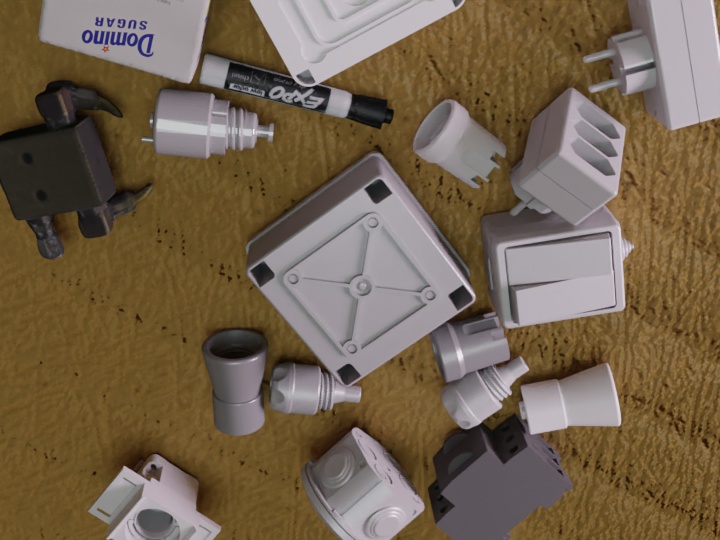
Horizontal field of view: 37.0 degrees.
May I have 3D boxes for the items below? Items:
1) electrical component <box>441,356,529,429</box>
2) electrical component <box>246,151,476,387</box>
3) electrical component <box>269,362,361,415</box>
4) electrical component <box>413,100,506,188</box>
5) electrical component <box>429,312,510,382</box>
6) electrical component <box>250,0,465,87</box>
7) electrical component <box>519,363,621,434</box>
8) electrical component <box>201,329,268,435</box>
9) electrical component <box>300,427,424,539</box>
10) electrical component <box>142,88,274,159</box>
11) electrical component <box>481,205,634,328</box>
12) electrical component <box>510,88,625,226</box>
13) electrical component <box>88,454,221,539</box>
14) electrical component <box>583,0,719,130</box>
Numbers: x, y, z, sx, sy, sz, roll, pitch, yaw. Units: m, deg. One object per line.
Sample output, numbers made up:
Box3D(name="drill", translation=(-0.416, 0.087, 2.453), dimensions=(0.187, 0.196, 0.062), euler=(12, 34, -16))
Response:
Box3D(name="electrical component", translation=(0.088, 0.081, 0.739), dimensions=(0.061, 0.035, 0.035), euler=(-35, 110, 9))
Box3D(name="electrical component", translation=(0.000, 0.000, 0.690), dimensions=(0.109, 0.056, 0.108), euler=(-35, 110, 11))
Box3D(name="electrical component", translation=(-0.030, 0.082, 0.733), dimensions=(0.061, 0.035, 0.035), euler=(6, 112, -9))
Box3D(name="electrical component", translation=(0.063, -0.078, 0.671), dimensions=(0.046, 0.040, 0.040), euler=(33, 107, -22))
Box3D(name="electrical component", translation=(0.073, 0.050, 0.724), dimensions=(0.046, 0.040, 0.040), euler=(-16, 112, -2))
Box3D(name="electrical component", translation=(-0.004, -0.166, 0.621), dimensions=(0.113, 0.057, 0.078), euler=(-27, 111, 8))
Box3D(name="electrical component", translation=(0.143, 0.091, 0.744), dimensions=(0.065, 0.044, 0.044), euler=(-11, 112, 7))
Box3D(name="electrical component", translation=(-0.083, 0.078, 0.726), dimensions=(0.044, 0.044, 0.065), euler=(-1, 117, -3))
Box3D(name="electrical component", translation=(0.001, 0.153, 0.740), dimensions=(0.051, 0.080, 0.080), euler=(-42, 108, 7))
Box3D(name="electrical component", translation=(-0.092, -0.088, 0.657), dimensions=(0.078, 0.040, 0.040), euler=(5, 112, -5))
Box3D(name="electrical component", translation=(0.131, -0.005, 0.692), dimensions=(0.096, 0.061, 0.061), euler=(-9, 112, 0))
Box3D(name="electrical component", translation=(0.120, -0.061, 0.671), dimensions=(0.047, 0.065, 0.077), euler=(33, 136, -15))
Box3D(name="electrical component", translation=(-0.140, 0.165, 0.745), dimensions=(0.081, 0.063, 0.042), euler=(37, 106, -16))
Box3D(name="electrical component", translation=(0.174, -0.128, 0.652), dimensions=(0.076, 0.047, 0.083), euler=(-15, 112, 3))
